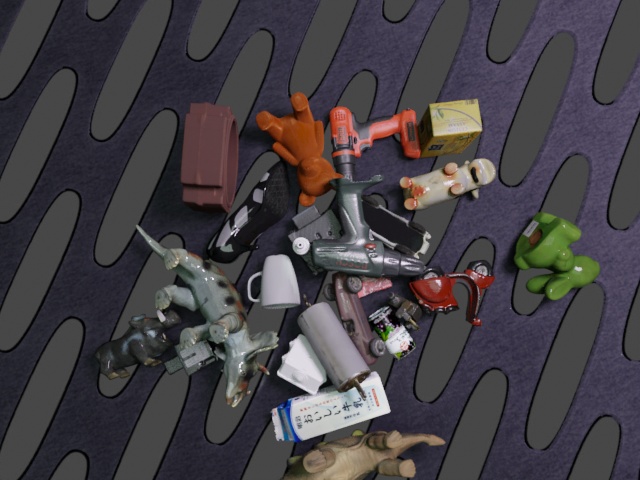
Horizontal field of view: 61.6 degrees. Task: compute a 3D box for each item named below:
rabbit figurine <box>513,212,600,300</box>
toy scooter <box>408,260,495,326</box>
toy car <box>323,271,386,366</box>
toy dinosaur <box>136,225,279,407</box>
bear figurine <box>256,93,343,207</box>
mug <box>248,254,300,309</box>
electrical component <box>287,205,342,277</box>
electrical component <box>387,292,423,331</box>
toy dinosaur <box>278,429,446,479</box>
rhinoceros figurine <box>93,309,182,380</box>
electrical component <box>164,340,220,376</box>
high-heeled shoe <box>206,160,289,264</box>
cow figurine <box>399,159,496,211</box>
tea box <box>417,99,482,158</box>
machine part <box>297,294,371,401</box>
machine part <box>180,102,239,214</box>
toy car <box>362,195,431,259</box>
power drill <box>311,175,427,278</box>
[{"bbox_3d":[0.496,0.049,1.100,0.170,0.121,0.159,33,90,-11],"label":"rabbit figurine"},{"bbox_3d":[0.278,0.116,1.115,0.184,0.075,0.135,-6,83,-4],"label":"toy scooter"},{"bbox_3d":[0.066,0.162,1.105,0.053,0.089,0.202,-17,85,-43],"label":"toy car"},{"bbox_3d":[-0.219,0.125,1.094,0.131,0.192,0.405,-37,69,18],"label":"toy dinosaur"},{"bbox_3d":[-0.036,-0.179,1.111,0.120,0.131,0.196,-24,70,9],"label":"bear figurine"},{"bbox_3d":[-0.097,0.088,1.127,0.110,0.080,0.107,-5,74,12],"label":"mug"},{"bbox_3d":[-0.002,-0.003,1.139,0.115,0.058,0.134,-33,86,-4],"label":"electrical component"},{"bbox_3d":[0.177,0.149,1.106,0.078,0.102,0.045,26,78,25],"label":"electrical component"},{"bbox_3d":[0.013,0.438,1.023,0.472,0.198,0.105,-11,76,-10],"label":"toy dinosaur"},{"bbox_3d":[-0.375,0.214,1.122,0.190,0.073,0.112,-29,75,0],"label":"rhinoceros figurine"},{"bbox_3d":[-0.274,0.243,1.126,0.119,0.048,0.075,-23,84,-3],"label":"electrical component"},{"bbox_3d":[-0.156,-0.060,1.157,0.145,0.086,0.249,-2,58,36],"label":"high-heeled shoe"},{"bbox_3d":[0.270,-0.115,1.124,0.195,0.127,0.085,-18,84,13],"label":"cow figurine"},{"bbox_3d":[0.258,-0.223,1.097,0.098,0.169,0.068,-7,85,2],"label":"tea box"},{"bbox_3d":[0.025,0.211,1.066,0.079,0.079,0.243,-34,62,-2],"label":"machine part"},{"bbox_3d":[-0.216,-0.159,1.083,0.087,0.201,0.201,4,85,-1],"label":"machine part"},{"bbox_3d":[0.139,-0.028,1.140,0.202,0.056,0.073,30,80,2],"label":"toy car"},{"bbox_3d":[0.096,-0.027,1.074,0.232,0.086,0.207,-2,99,0],"label":"power drill"}]
